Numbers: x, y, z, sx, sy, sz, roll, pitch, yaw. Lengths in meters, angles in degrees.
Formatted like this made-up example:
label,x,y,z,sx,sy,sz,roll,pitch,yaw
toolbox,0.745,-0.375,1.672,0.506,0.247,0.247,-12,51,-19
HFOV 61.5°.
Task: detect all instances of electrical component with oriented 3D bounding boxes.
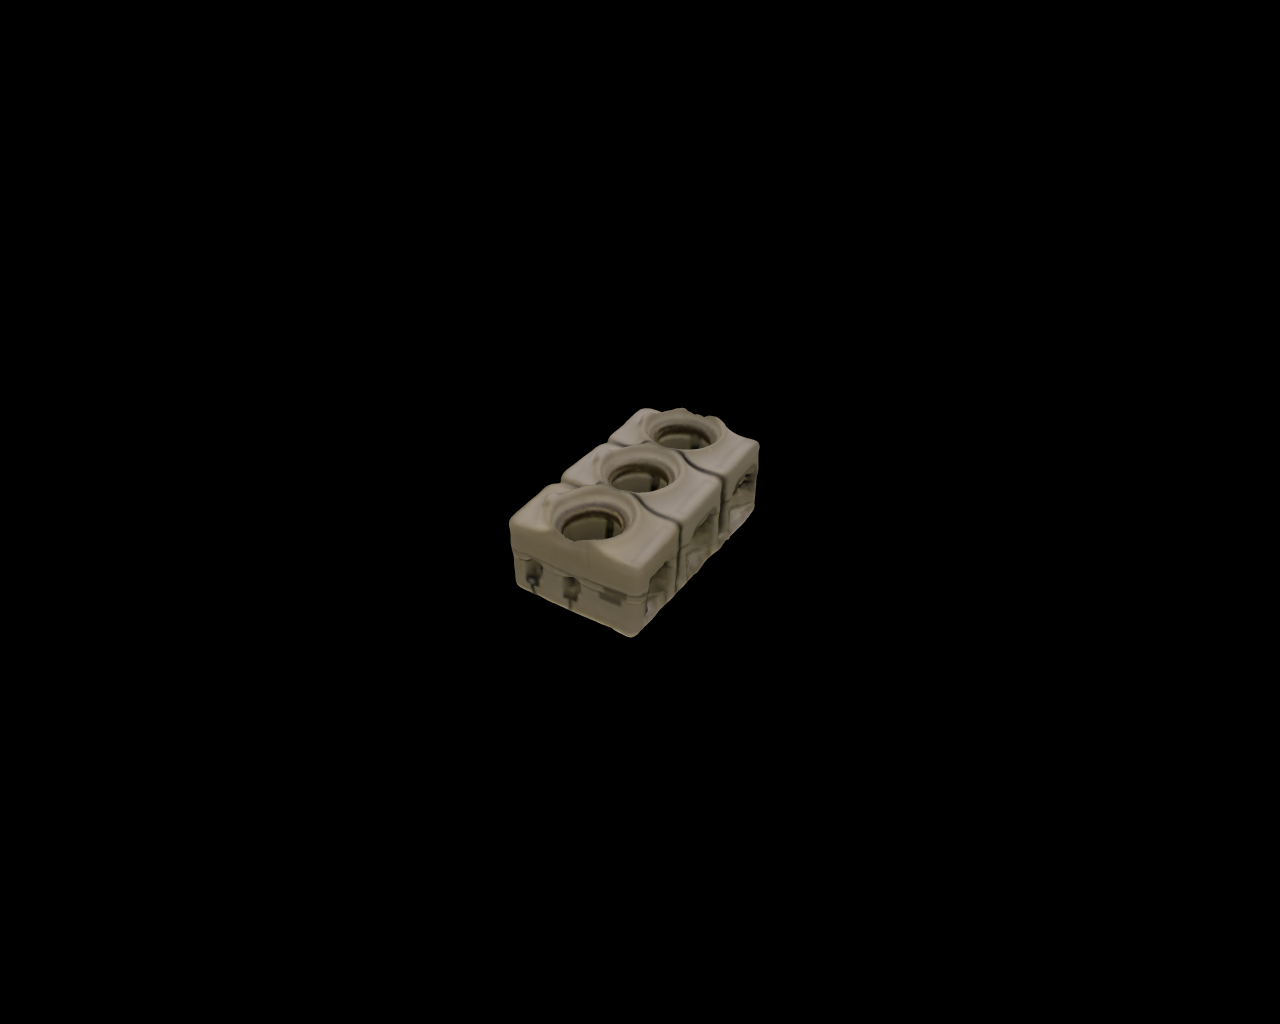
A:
label,x,y,z,sx,sy,sz,roll,pitch,yaw
electrical component,0.001,-0.003,0.650,0.089,0.061,0.150,20,41,25
